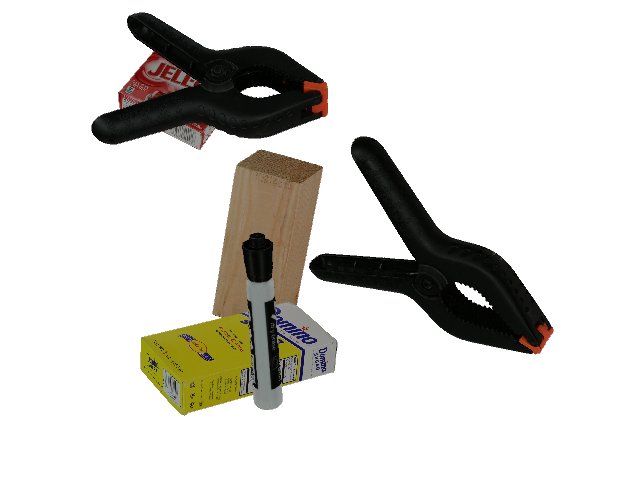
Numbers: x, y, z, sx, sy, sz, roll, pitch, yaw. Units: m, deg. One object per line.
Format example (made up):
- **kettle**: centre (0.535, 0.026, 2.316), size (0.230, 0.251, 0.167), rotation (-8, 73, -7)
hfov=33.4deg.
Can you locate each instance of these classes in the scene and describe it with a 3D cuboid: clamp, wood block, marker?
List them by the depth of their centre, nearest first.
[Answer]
- **marker**: centre (-0.036, 0.051, 0.665), size (0.020, 0.121, 0.020), rotation (-2, 27, 1)
- **clamp**: centre (-0.080, -0.122, 0.796), size (0.171, 0.120, 0.039), rotation (1, -26, -2)
- **clamp**: centre (0.089, 0.016, 0.838), size (0.210, 0.165, 0.036), rotation (29, 51, 17)
- **wood block**: centre (-0.069, 0.000, 1.369), size (0.090, 0.206, 0.090), rotation (16, 23, 13)

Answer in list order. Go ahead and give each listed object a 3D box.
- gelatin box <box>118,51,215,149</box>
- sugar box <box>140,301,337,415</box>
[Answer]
- **gelatin box**: centre (-0.131, -0.135, 0.990), size (0.089, 0.073, 0.030), rotation (27, -35, 7)
- **sugar box**: centre (-0.081, 0.114, 1.067), size (0.175, 0.048, 0.093), rotation (-15, 33, -31)
